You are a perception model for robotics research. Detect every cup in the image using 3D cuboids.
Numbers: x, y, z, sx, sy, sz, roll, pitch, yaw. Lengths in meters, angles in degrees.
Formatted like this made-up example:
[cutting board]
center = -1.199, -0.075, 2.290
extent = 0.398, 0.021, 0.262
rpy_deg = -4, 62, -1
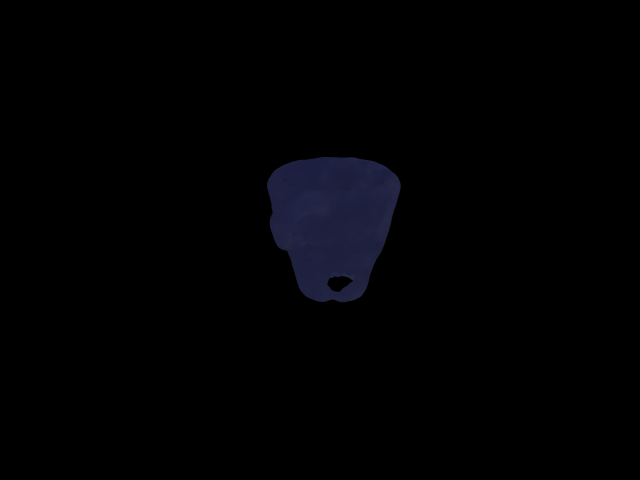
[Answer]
[cup]
center = 0.004, 0.001, 0.400
extent = 0.091, 0.095, 0.118
rpy_deg = 12, 27, 25
